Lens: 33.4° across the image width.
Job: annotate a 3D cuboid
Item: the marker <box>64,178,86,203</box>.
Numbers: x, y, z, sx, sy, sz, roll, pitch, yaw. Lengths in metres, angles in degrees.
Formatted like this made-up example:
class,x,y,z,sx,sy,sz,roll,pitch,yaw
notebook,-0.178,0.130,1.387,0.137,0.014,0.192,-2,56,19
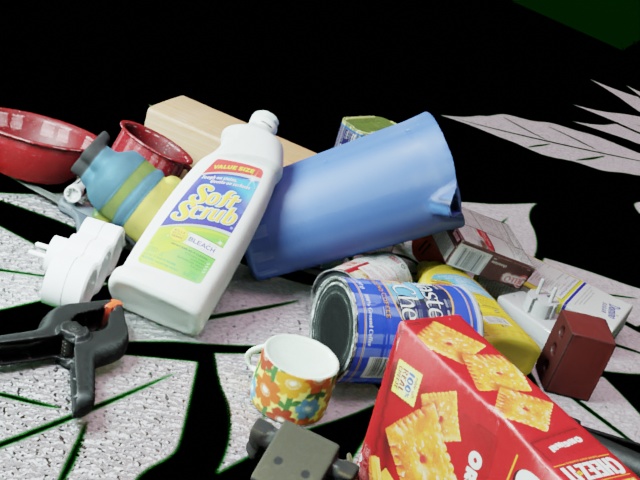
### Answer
class,x,y,z,sx,sy,sz,roll,pitch,yaw
marker,-0.268,-0.064,1.216,0.020,0.020,0.121,16,13,-3

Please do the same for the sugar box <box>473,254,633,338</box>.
class,x,y,z,sx,sy,sz,roll,pitch,yaw
sugar box,0.279,0.069,1.289,0.176,0.048,0.093,31,28,20

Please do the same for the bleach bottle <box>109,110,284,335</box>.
class,x,y,z,sx,sy,sz,roll,pitch,yaw
bleach bottle,-0.109,-0.033,1.067,0.102,0.068,0.250,22,60,4

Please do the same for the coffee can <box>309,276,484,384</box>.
class,x,y,z,sx,sy,sz,roll,pitch,yaw
coffee can,0.073,0.090,1.039,0.140,0.103,0.103,5,27,-24

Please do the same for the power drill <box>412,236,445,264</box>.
class,x,y,z,sx,sy,sz,roll,pitch,yaw
power drill,0.131,-0.041,1.358,0.188,0.057,0.184,45,23,23

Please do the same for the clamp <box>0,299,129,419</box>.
class,x,y,z,sx,sy,sz,roll,pitch,yaw
clamp,-0.227,0.090,0.922,0.120,0.039,0.171,24,20,1

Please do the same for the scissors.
class,x,y,z,sx,sy,sz,roll,pitch,yaw
scissors,-0.277,-0.028,1.165,0.202,0.016,0.096,20,24,6

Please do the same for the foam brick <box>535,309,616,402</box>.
class,x,y,z,sx,sy,sz,roll,pitch,yaw
foam brick,0.271,0.122,1.132,0.051,0.078,0.053,16,25,-7

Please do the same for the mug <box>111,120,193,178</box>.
class,x,y,z,sx,sy,sz,roll,pitch,yaw
mug,-0.196,-0.075,1.223,0.117,0.081,0.093,19,18,-45

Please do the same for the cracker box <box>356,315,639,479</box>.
class,x,y,z,sx,sy,sz,roll,pitch,yaw
cracker box,0.120,0.182,0.803,0.072,0.164,0.214,-3,31,-32

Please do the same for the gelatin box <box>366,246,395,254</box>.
class,x,y,z,sx,sy,sz,roll,pitch,yaw
gelatin box,0.048,-0.016,1.333,0.073,0.030,0.089,8,28,-20

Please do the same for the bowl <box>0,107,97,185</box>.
class,x,y,z,sx,sy,sz,roll,pitch,yaw
bowl,-0.330,-0.104,1.222,0.162,0.055,0.162,16,13,-4

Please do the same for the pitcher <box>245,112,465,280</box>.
class,x,y,z,sx,sy,sz,roll,pitch,yaw
pitcher,0.025,-0.047,1.170,0.243,0.145,0.149,-18,-11,-3

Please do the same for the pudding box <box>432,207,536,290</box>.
class,x,y,z,sx,sy,sz,roll,pitch,yaw
pudding box,0.185,0.004,1.239,0.113,0.039,0.090,21,28,-28

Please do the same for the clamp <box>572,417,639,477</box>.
class,x,y,z,sx,sy,sz,roll,pitch,yaw
clamp,0.235,0.184,1.002,0.210,0.036,0.164,18,-1,25

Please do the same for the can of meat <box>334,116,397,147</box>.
class,x,y,z,sx,sy,sz,roll,pitch,yaw
can of meat,0.063,-0.128,1.514,0.101,0.084,0.058,-10,36,-46

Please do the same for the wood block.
class,x,y,z,sx,sy,sz,roll,pitch,yaw
wood block,-0.113,-0.095,1.322,0.206,0.091,0.090,24,25,15

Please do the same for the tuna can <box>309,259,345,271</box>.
class,x,y,z,sx,sy,sz,roll,pitch,yaw
tuna can,-0.008,0.002,1.256,0.086,0.034,0.086,14,24,-7

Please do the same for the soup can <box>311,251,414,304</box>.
class,x,y,z,sx,sy,sz,roll,pitch,yaw
soup can,0.047,0.053,1.141,0.069,0.068,0.102,30,27,26

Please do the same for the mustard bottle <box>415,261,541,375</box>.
class,x,y,z,sx,sy,sz,roll,pitch,yaw
mustard bottle,0.155,0.077,1.172,0.096,0.058,0.192,7,26,-28
